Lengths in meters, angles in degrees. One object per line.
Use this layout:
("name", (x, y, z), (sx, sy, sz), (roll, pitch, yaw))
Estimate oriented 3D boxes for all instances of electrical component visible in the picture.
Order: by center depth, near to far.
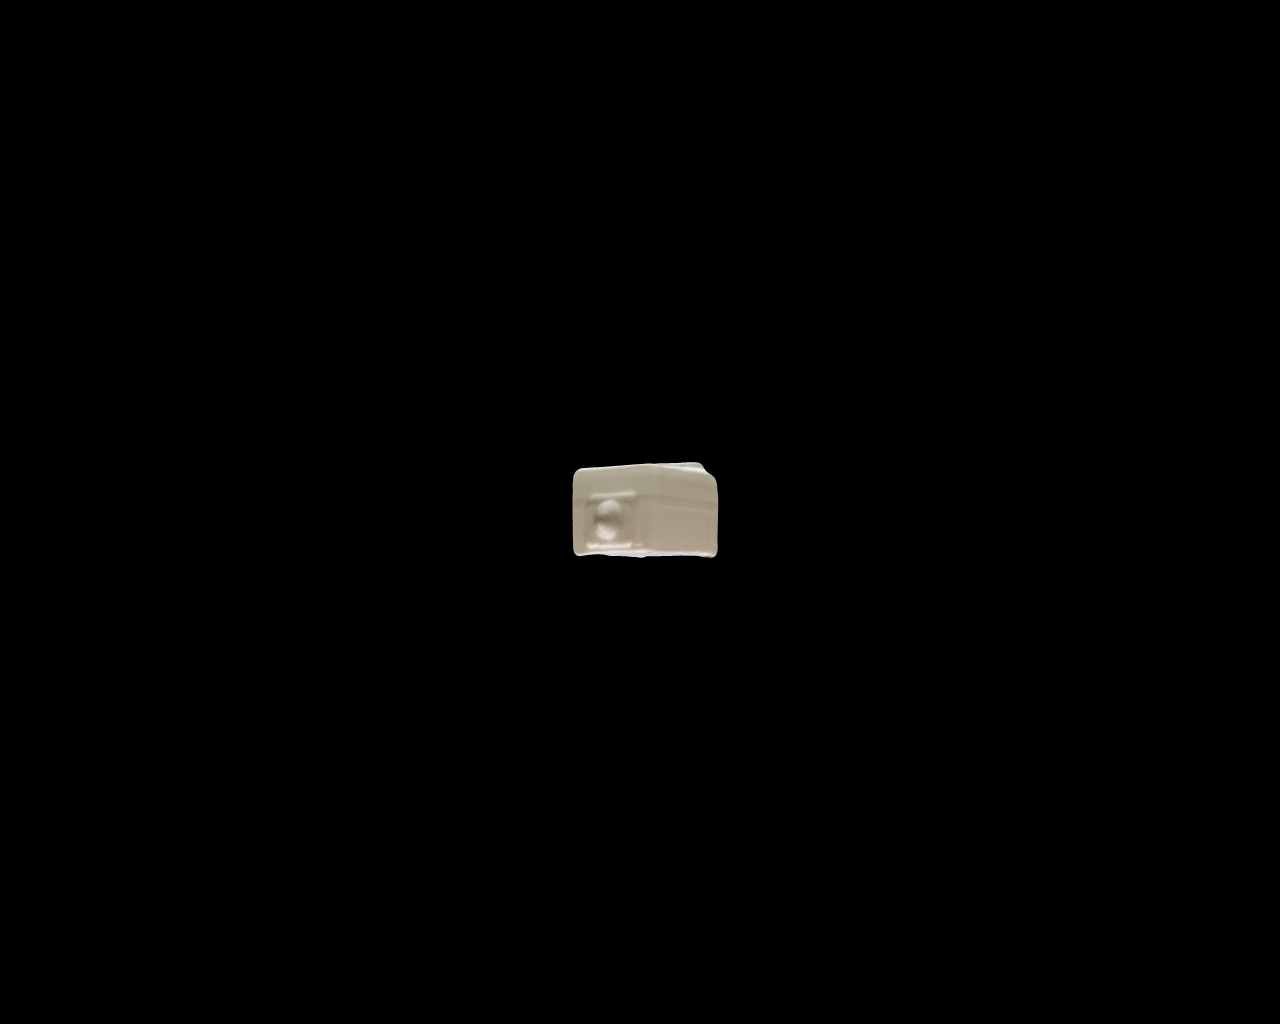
("electrical component", (0.001, -0.003, 0.650), (0.062, 0.061, 0.096), (-3, -5, 32))
